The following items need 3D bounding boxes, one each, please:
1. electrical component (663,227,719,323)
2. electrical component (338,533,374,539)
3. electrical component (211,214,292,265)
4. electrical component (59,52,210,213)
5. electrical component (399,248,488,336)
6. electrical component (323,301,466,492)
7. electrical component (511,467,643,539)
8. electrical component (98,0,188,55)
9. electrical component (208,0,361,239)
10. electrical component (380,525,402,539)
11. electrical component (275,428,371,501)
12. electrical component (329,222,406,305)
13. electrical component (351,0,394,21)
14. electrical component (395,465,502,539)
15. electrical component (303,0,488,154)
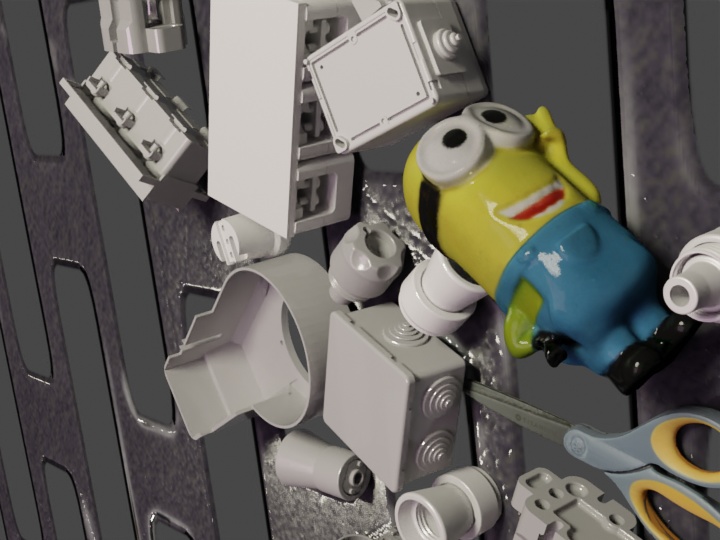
[{"bbox_3d":[0.164,0.004,0.492,0.043,0.062,0.043,21,119,44],"label":"electrical component"},{"bbox_3d":[0.000,0.248,0.793,0.079,0.044,0.077,46,134,29],"label":"electrical component"},{"bbox_3d":[-0.079,-0.025,0.781,0.040,0.046,0.040,21,120,44],"label":"electrical component"},{"bbox_3d":[-0.166,-0.110,0.832,0.063,0.079,0.121,-50,62,14],"label":"electrical component"},{"bbox_3d":[0.053,0.008,0.638,0.045,0.045,0.055,58,139,17],"label":"electrical component"},{"bbox_3d":[0.021,0.078,0.690,0.100,0.048,0.099,39,133,46],"label":"electrical component"},{"bbox_3d":[0.118,0.159,0.610,0.078,0.058,0.057,35,125,37],"label":"electrical component"},{"bbox_3d":[-0.165,-0.196,0.809,0.078,0.058,0.057,18,120,45],"label":"electrical component"},{"bbox_3d":[-0.047,-0.110,0.699,0.089,0.062,0.150,29,124,40],"label":"electrical component"},{"bbox_3d":[0.040,0.210,0.735,0.081,0.042,0.063,16,112,45],"label":"electrical component"},{"bbox_3d":[-0.025,0.144,0.787,0.065,0.044,0.044,9,111,43],"label":"electrical component"},{"bbox_3d":[0.000,0.000,0.700,0.043,0.043,0.062,58,140,17],"label":"electrical component"},{"bbox_3d":[0.013,-0.180,0.615,0.066,0.048,0.055,-29,89,51],"label":"electrical component"},{"bbox_3d":[0.057,0.152,0.681,0.045,0.055,0.045,21,120,44],"label":"electrical component"},{"bbox_3d":[0.027,-0.113,0.615,0.096,0.061,0.061,-23,87,43],"label":"electrical component"}]
